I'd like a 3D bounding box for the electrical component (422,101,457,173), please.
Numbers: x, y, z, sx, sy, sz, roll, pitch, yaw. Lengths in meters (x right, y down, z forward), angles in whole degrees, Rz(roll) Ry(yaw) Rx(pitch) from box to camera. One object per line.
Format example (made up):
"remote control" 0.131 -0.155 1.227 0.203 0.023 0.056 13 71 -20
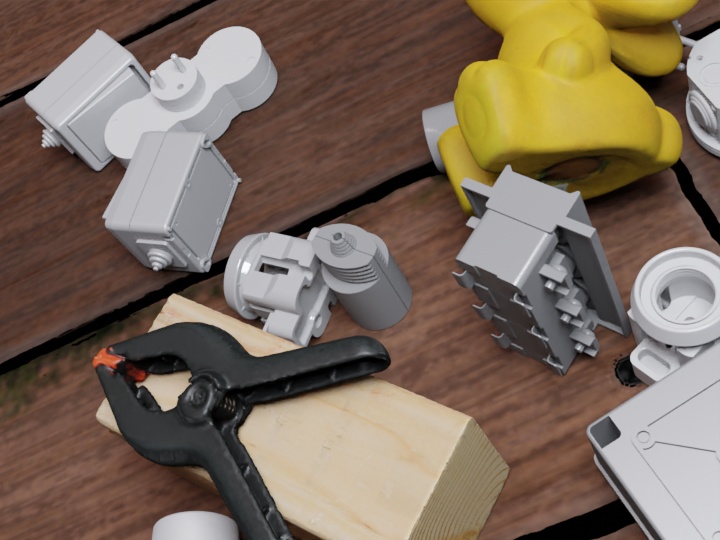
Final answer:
"electrical component" 0.086 -0.080 0.698 0.077 0.044 0.079 -15 56 14

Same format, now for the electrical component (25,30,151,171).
"electrical component" -0.205 -0.124 0.830 0.096 0.061 0.061 -45 55 -8

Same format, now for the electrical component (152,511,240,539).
"electrical component" -0.095 0.170 0.616 0.055 0.055 0.047 -14 53 14

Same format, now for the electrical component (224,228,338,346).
"electrical component" -0.050 0.008 0.693 0.057 0.058 0.078 13 66 24

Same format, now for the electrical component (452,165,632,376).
"electrical component" 0.098 0.006 0.594 0.079 0.121 0.063 26 75 32

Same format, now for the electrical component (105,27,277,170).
"electrical component" -0.131 -0.131 0.794 0.138 0.073 0.052 -39 61 -4

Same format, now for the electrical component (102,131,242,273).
"electrical component" -0.135 -0.042 0.754 0.061 0.061 0.096 5 63 24

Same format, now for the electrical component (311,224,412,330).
"electrical component" 0.000 0.000 0.662 0.043 0.081 0.043 -10 58 16

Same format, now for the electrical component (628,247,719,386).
"electrical component" 0.180 0.023 0.590 0.078 0.057 0.058 -45 55 -8

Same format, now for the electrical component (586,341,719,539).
"electrical component" 0.189 0.101 0.540 0.109 0.056 0.108 -33 54 1

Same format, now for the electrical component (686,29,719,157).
"electrical component" 0.238 -0.110 0.650 0.080 0.051 0.080 -10 58 16

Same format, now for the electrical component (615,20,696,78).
"electrical component" 0.183 -0.150 0.699 0.076 0.047 0.083 30 75 33
